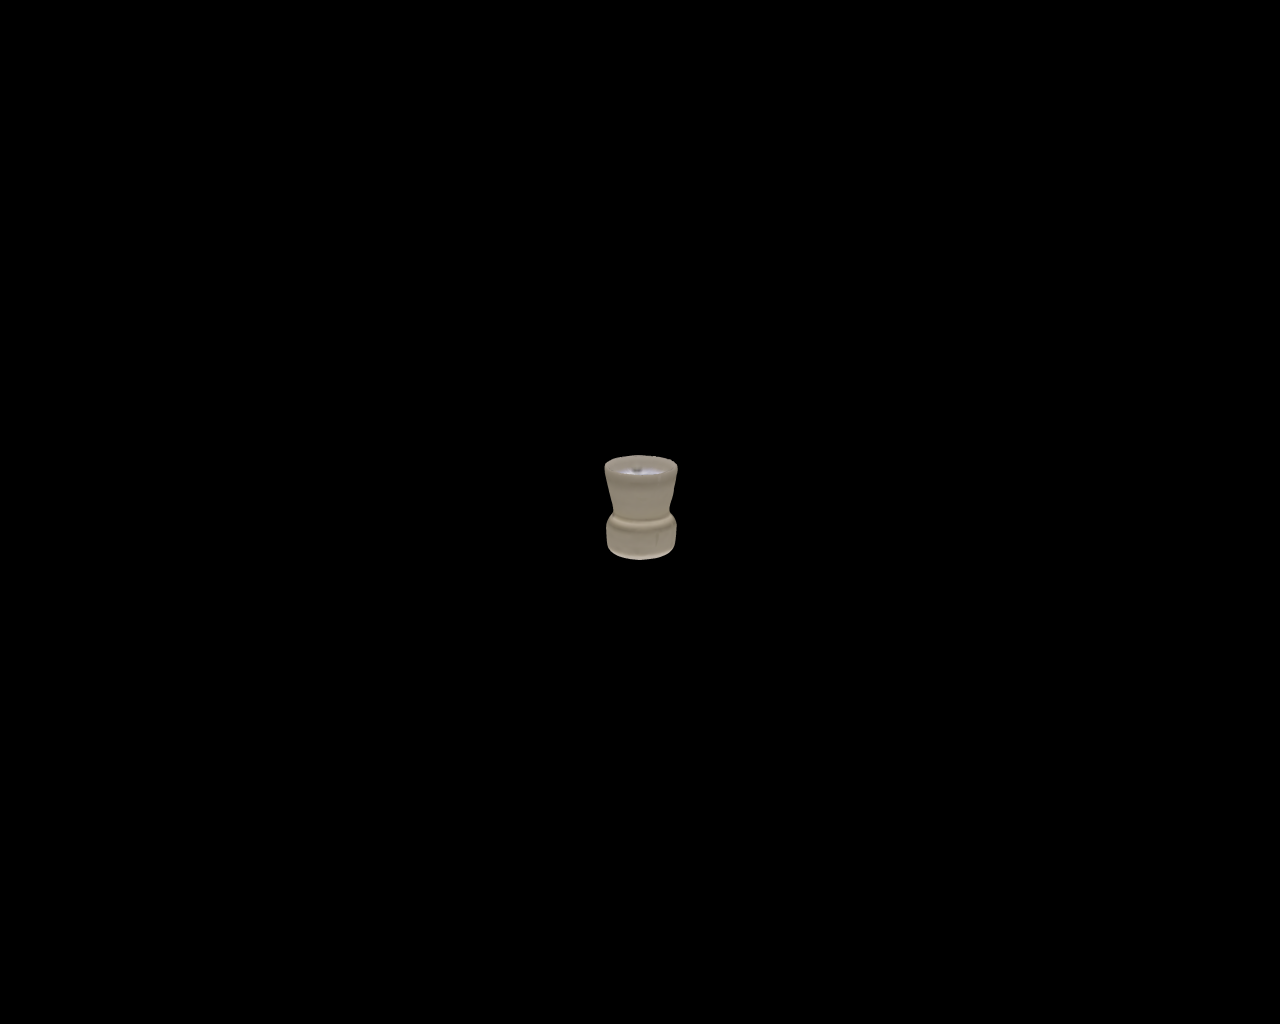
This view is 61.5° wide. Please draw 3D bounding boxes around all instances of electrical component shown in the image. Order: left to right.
[{"bbox_3d":[0.001,-0.003,0.650,0.045,0.055,0.045,0,18,0],"label":"electrical component"}]
